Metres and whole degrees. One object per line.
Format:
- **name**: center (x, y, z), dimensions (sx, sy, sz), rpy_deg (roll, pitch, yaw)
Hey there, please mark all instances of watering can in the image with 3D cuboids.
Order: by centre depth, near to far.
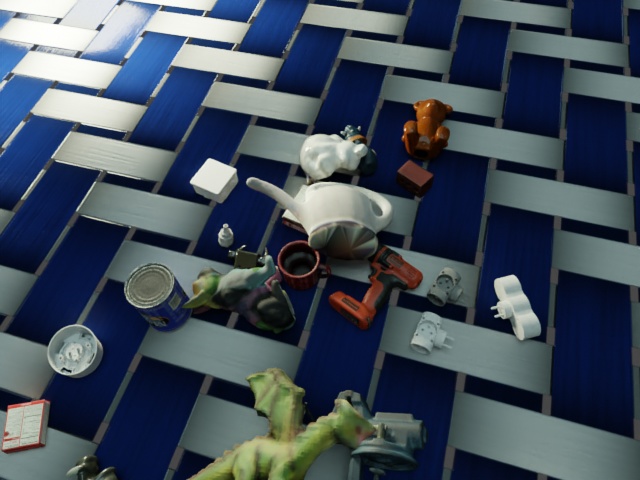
- **watering can**: center (0.004, -0.059, 1.167), dimensions (0.347, 0.101, 0.230), rpy_deg (5, 41, -8)

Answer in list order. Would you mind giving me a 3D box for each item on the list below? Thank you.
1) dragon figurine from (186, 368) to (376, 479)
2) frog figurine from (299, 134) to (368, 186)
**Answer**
- **dragon figurine**: center (-0.102, 0.354, 0.917), dimensions (0.409, 0.248, 0.120), rpy_deg (-6, -31, 23)
- **frog figurine**: center (0.031, -0.213, 1.284), dimensions (0.158, 0.121, 0.140), rpy_deg (-13, 29, 38)
